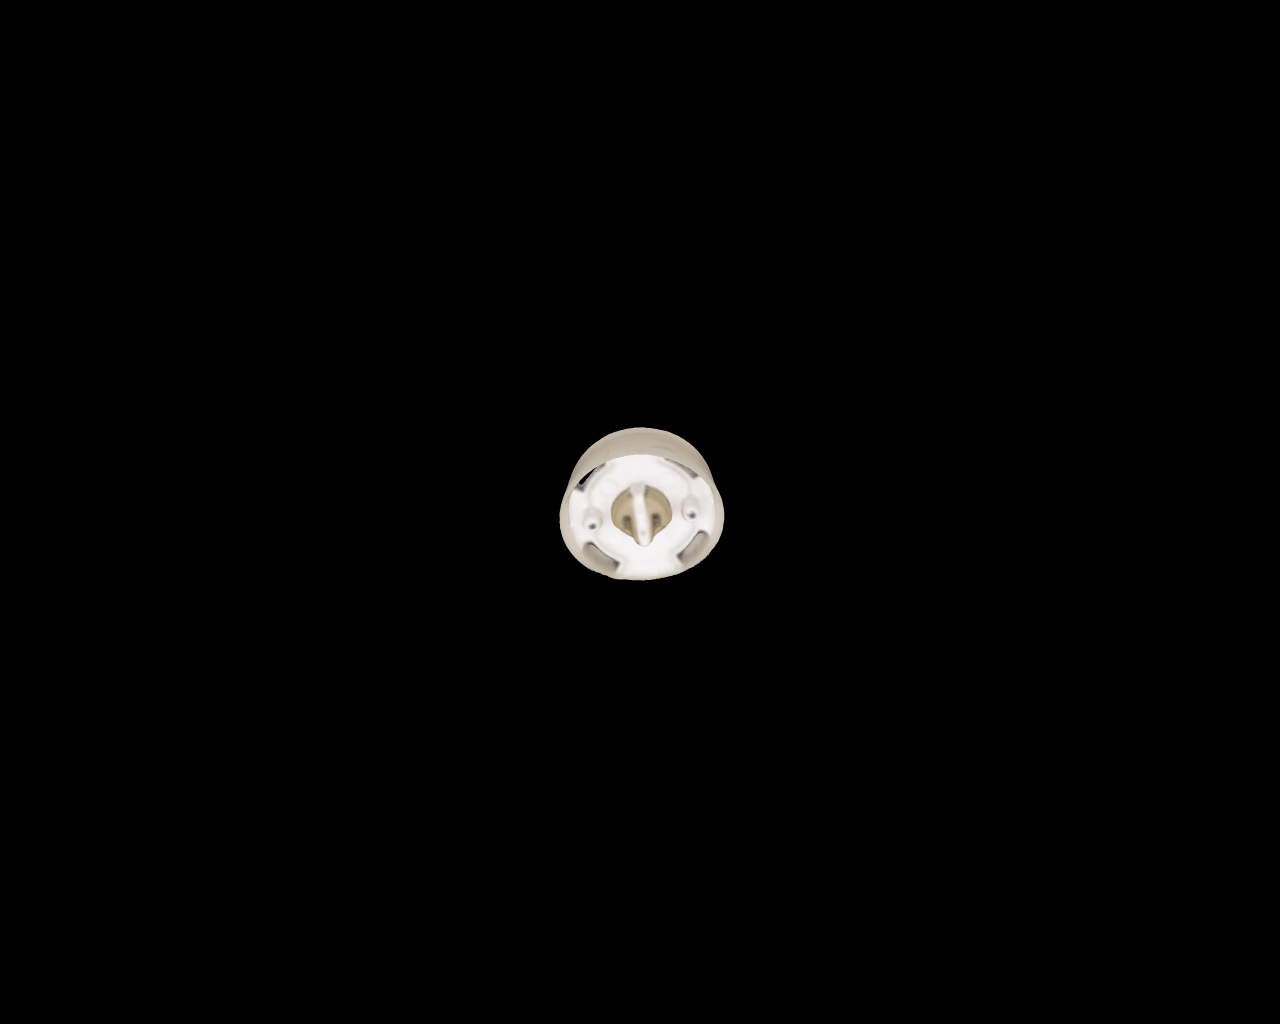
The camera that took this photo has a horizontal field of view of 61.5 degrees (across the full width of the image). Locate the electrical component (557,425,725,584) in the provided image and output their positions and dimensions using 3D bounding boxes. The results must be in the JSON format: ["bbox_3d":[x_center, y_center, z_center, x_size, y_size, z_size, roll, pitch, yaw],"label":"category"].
[{"bbox_3d":[0.001,-0.003,0.650,0.099,0.099,0.064,0,27,0],"label":"electrical component"}]
